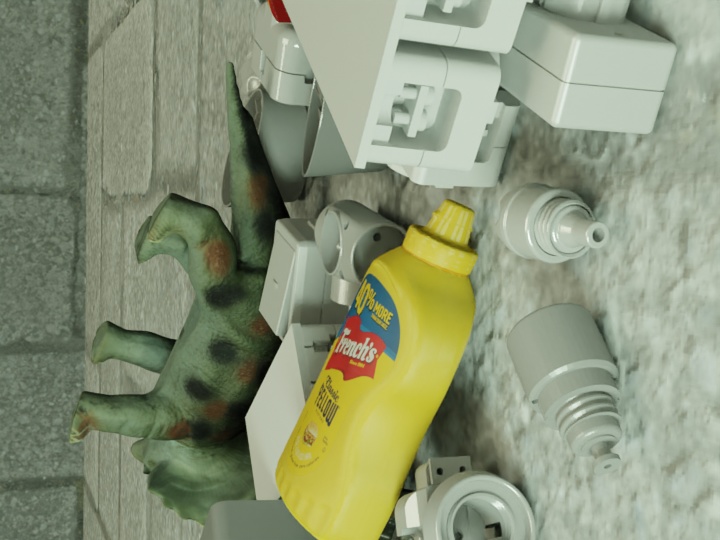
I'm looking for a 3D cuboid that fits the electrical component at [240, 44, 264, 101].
[{"bbox_3d":[-0.083,-0.172,0.935,0.043,0.043,0.062,116,149,-50],"label":"electrical component"}]

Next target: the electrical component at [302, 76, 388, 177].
[{"bbox_3d":[-0.010,-0.109,0.702,0.099,0.064,0.099,180,90,-70],"label":"electrical component"}]

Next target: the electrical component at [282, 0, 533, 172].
[{"bbox_3d":[0.018,-0.136,0.495,0.186,0.060,0.105,-111,30,-52],"label":"electrical component"}]

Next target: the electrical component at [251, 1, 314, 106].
[{"bbox_3d":[-0.046,-0.169,0.818,0.095,0.054,0.059,-122,37,-56],"label":"electrical component"}]

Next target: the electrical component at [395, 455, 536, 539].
[{"bbox_3d":[0.053,0.132,0.539,0.057,0.058,0.078,132,135,-65],"label":"electrical component"}]

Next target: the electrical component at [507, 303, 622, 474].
[{"bbox_3d":[0.091,0.050,0.458,0.040,0.040,0.078,111,151,-44],"label":"electrical component"}]

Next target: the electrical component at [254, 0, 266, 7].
[{"bbox_3d":[-0.058,-0.238,0.853,0.055,0.055,0.047,131,139,-61],"label":"electrical component"}]

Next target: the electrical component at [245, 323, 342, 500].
[{"bbox_3d":[-0.030,0.111,0.758,0.150,0.062,0.089,119,145,-53],"label":"electrical component"}]

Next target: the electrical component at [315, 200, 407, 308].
[{"bbox_3d":[0.000,0.000,0.703,0.077,0.044,0.079,-143,55,-65],"label":"electrical component"}]

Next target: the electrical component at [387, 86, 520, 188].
[{"bbox_3d":[0.042,-0.084,0.581,0.089,0.050,0.055,-116,33,-51],"label":"electrical component"}]

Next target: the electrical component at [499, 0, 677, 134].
[{"bbox_3d":[0.092,-0.107,0.448,0.083,0.047,0.075,-122,39,-57],"label":"electrical component"}]

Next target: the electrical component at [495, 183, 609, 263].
[{"bbox_3d":[0.088,-0.019,0.477,0.061,0.035,0.035,-158,69,-65],"label":"electrical component"}]

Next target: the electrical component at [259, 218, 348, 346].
[{"bbox_3d":[-0.034,0.003,0.772,0.061,0.061,0.096,-135,49,-63],"label":"electrical component"}]

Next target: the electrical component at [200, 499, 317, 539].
[{"bbox_3d":[-0.052,0.202,0.743,0.078,0.113,0.057,112,154,-46],"label":"electrical component"}]

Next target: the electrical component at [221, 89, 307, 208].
[{"bbox_3d":[-0.080,-0.101,0.894,0.099,0.064,0.099,180,90,-70],"label":"electrical component"}]
